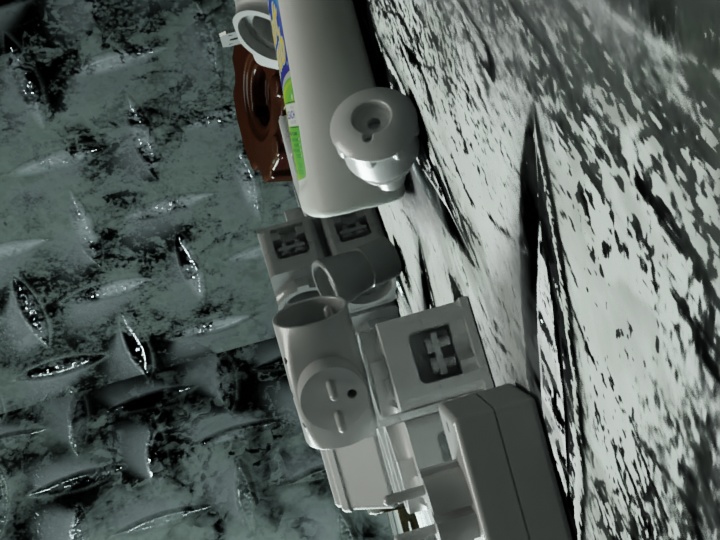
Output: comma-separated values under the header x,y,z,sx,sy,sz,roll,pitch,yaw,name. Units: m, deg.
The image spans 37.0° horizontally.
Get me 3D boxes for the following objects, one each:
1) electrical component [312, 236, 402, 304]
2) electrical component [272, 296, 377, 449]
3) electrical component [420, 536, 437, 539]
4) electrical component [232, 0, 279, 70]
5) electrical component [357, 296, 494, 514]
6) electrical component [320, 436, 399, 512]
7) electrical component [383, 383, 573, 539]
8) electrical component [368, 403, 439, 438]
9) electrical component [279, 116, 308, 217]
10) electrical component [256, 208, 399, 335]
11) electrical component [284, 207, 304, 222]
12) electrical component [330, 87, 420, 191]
x,y,z,sx,sy,sz,roll,pitch,yaw,name
0.000,0.000,0.857,0.044,0.065,0.044,50,155,34,electrical component
-0.017,0.063,0.595,0.079,0.043,0.077,-117,12,-71,electrical component
0.064,0.192,0.707,0.076,0.066,0.047,94,160,-79,electrical component
-0.056,-0.188,0.783,0.089,0.050,0.055,73,-142,-57,electrical component
0.041,0.086,0.661,0.186,0.060,0.105,99,155,-81,electrical component
0.015,0.125,0.881,0.109,0.056,0.108,-31,-71,-58,electrical component
0.049,0.104,0.491,0.047,0.076,0.083,-154,48,-85,electrical component
0.030,0.107,0.802,0.052,0.074,0.138,-115,10,-68,electrical component
-0.030,-0.097,0.928,0.096,0.062,0.061,79,174,-47,electrical component
-0.022,0.027,0.985,0.186,0.105,0.060,80,173,-56,electrical component
-0.027,-0.039,1.008,0.079,0.077,0.043,87,167,-75,electrical component
0.012,-0.067,0.596,0.062,0.048,0.048,67,-176,-60,electrical component
